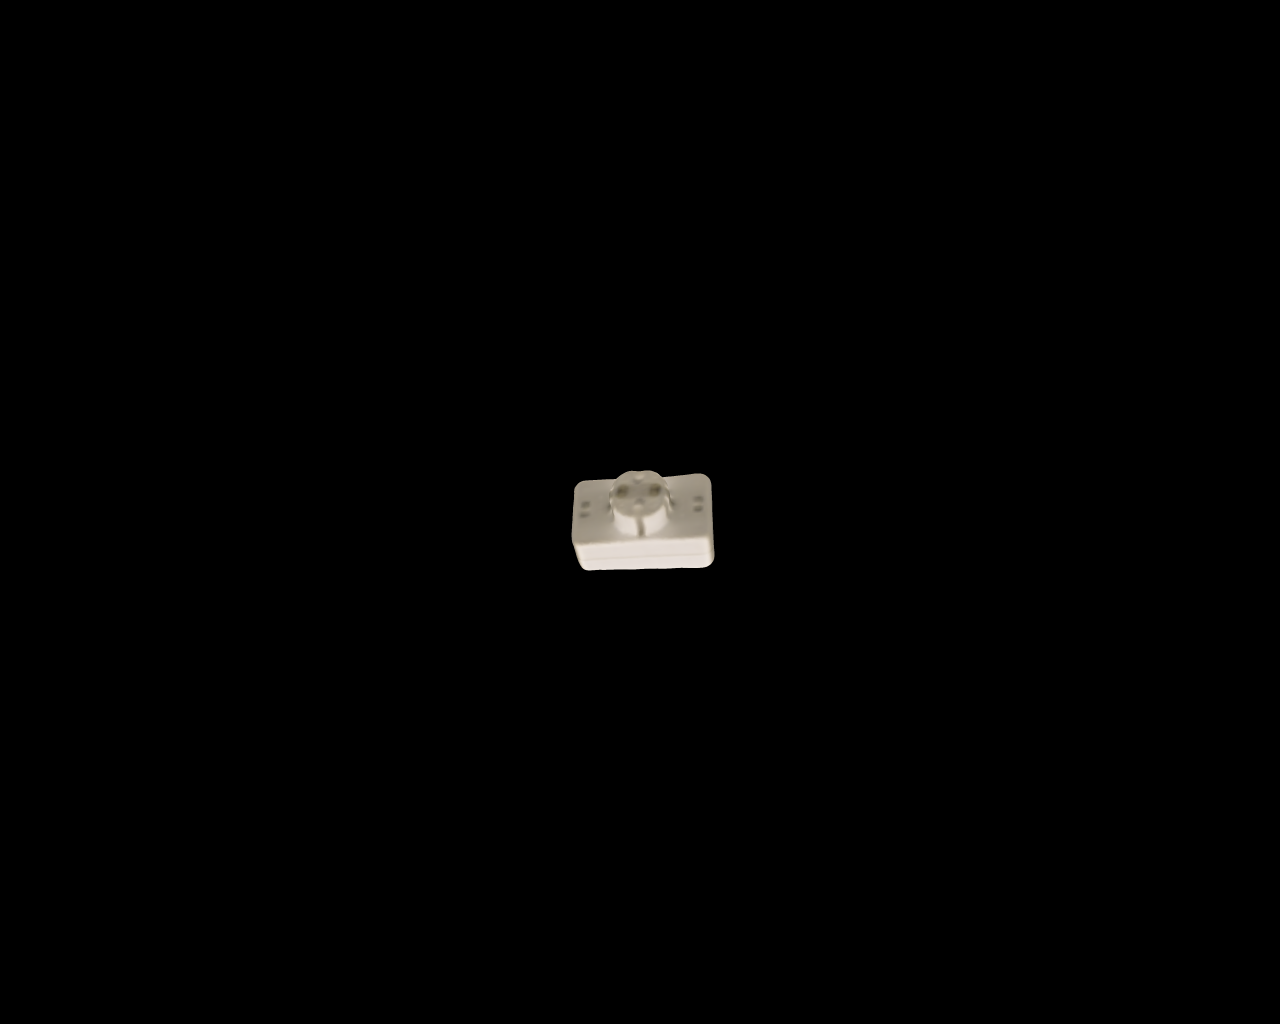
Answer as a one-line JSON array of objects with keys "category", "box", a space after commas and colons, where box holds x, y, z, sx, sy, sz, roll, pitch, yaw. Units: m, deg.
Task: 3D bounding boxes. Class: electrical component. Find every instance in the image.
[{"category": "electrical component", "box": [0.001, -0.003, 0.650, 0.083, 0.047, 0.075, -3, -32, 5]}]
